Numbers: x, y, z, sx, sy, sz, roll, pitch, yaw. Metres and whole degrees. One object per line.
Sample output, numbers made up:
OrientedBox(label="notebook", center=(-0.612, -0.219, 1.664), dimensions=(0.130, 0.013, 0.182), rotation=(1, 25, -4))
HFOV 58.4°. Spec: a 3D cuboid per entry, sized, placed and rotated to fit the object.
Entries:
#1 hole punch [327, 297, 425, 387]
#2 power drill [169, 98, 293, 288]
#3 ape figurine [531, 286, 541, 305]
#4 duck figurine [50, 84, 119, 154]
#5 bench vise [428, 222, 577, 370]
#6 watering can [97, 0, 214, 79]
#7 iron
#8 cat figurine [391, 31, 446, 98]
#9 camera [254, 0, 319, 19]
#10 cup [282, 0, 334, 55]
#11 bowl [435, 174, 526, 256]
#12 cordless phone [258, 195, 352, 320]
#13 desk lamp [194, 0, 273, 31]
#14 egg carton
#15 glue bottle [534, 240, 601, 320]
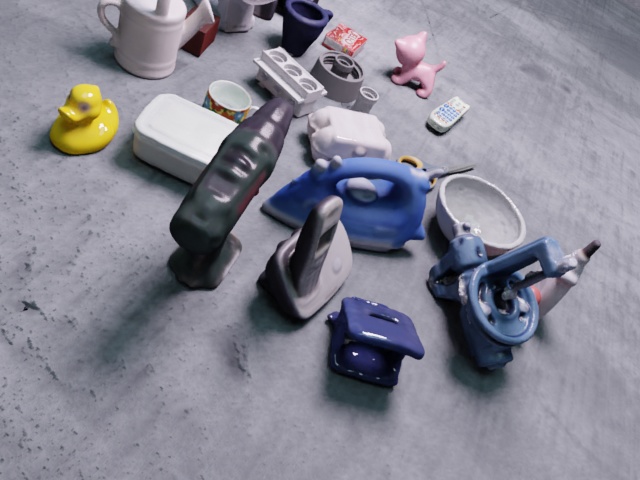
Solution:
OrientedBox(label="hole punch", center=(0.071, 0.118, 0.736), dimensions=(0.109, 0.091, 0.101), rotation=(18, 46, -13))
OrientedBox(label="power drill", center=(-0.114, -0.046, 0.699), dimensions=(0.075, 0.208, 0.230), rotation=(28, 44, -3))
OrientedBox(label="ape figurine", center=(0.297, 0.102, 0.869), dimensions=(0.077, 0.092, 0.076), rotation=(40, 45, 10))
OrientedBox(label="duck figurine", center=(-0.322, -0.178, 0.793), dimensions=(0.077, 0.086, 0.105), rotation=(36, 44, 5))
OrientedBox(label="bench vise", center=(0.241, 0.048, 0.796), dimensions=(0.122, 0.219, 0.207), rotation=(-18, 61, -37))
OrientedBox(label="watering can", center=(-0.259, -0.369, 0.918), dimensions=(0.173, 0.194, 0.100), rotation=(-27, 67, -41))
OrientedBox(label="iron", center=(0.055, -0.074, 0.861), dimensions=(0.259, 0.141, 0.118), rotation=(7, 49, -23))
OrientedBox(label="cat figurine", center=(0.210, -0.389, 1.239), dimensions=(0.128, 0.117, 0.067), rotation=(24, 44, -6))
OrientedBox(label="camera", center=(-0.075, -0.537, 1.231), dimensions=(0.137, 0.100, 0.143), rotation=(30, 44, -1))
OrientedBox(label="cup", center=(-0.031, -0.427, 1.161), dimensions=(0.118, 0.095, 0.091), rotation=(-21, 64, -39))
OrientedBox(label="bowl", center=(0.261, -0.030, 0.979), dimensions=(0.168, 0.074, 0.167), rotation=(15, 46, -16))
OrientedBox(label="cordless phone", center=(0.007, 0.003, 0.736), dimensions=(0.094, 0.185, 0.148), rotation=(38, 45, 7))
OrientedBox(label="desk lamp", center=(-0.149, -0.504, 1.082), dimensions=(0.118, 0.213, 0.203), rotation=(-16, 61, -37))
OrientedBox(label="egg carton", center=(0.051, -0.174, 0.999), dimensions=(0.151, 0.069, 0.107), rotation=(6, 49, -23))
OrientedBox(label="glue bottle", center=(0.373, 0.057, 0.890), dimensions=(0.037, 0.173, 0.078), rotation=(27, 44, -3))
